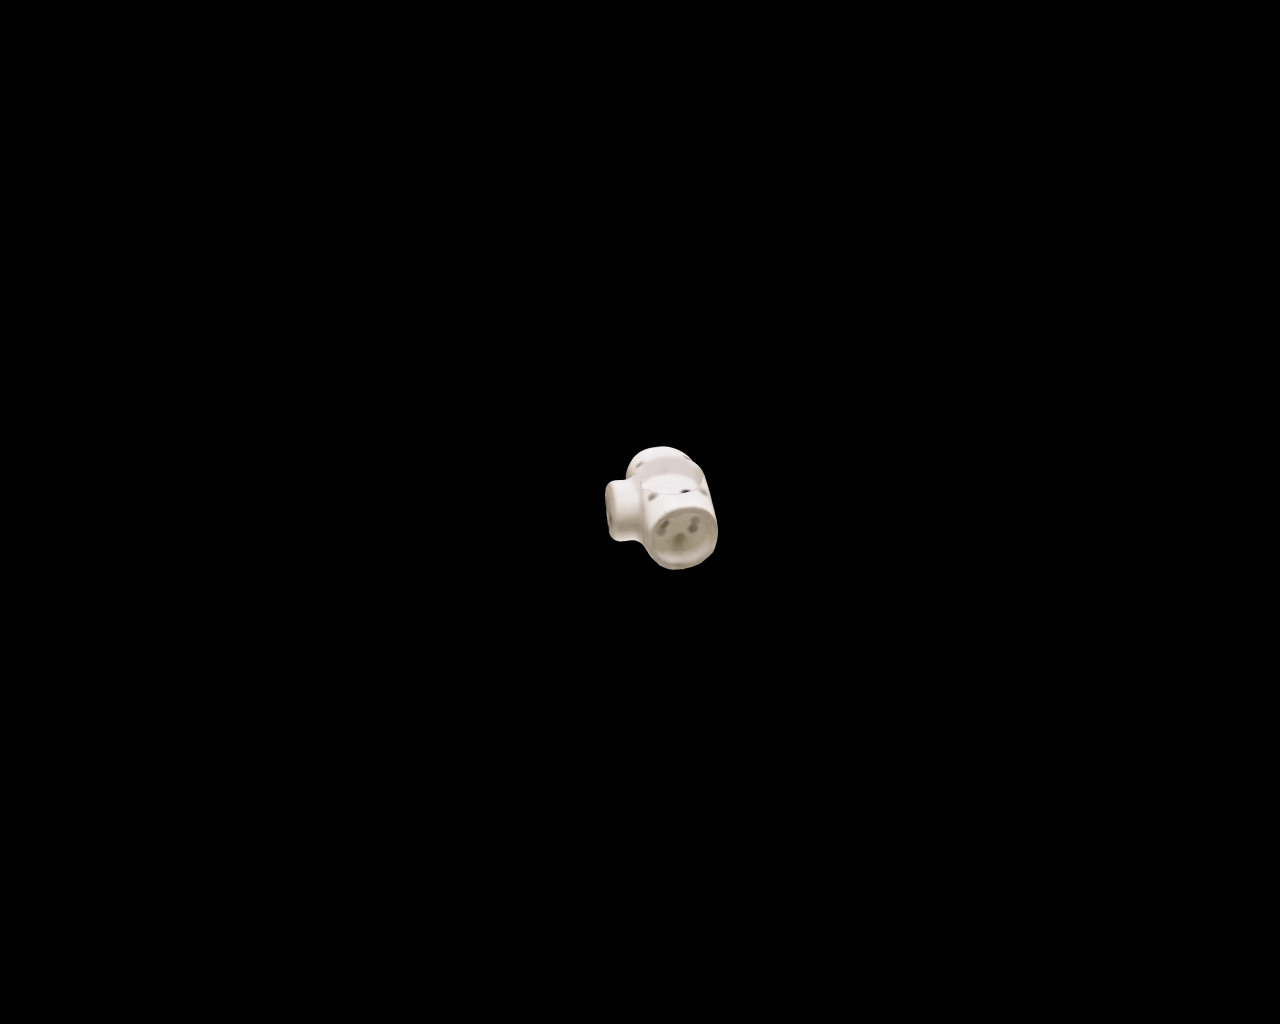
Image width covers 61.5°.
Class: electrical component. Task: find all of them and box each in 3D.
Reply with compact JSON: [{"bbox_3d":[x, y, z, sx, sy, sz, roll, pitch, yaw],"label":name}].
[{"bbox_3d":[0.001,-0.003,0.650,0.079,0.044,0.077,-6,33,-9],"label":"electrical component"}]
